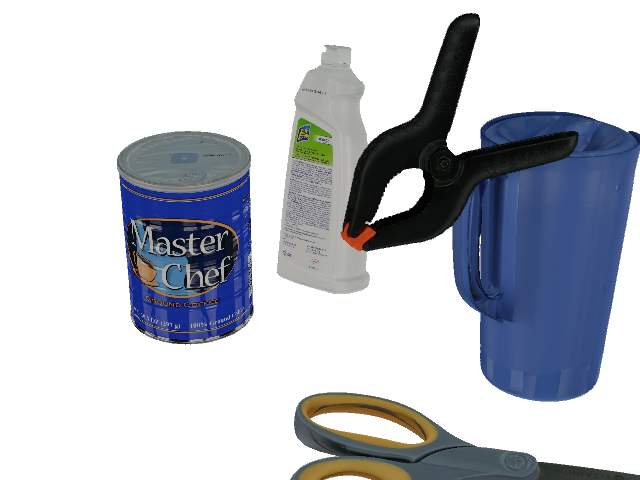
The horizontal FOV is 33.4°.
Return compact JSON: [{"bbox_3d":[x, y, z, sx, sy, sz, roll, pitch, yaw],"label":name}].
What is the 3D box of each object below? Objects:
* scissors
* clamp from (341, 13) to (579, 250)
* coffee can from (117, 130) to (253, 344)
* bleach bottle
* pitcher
[{"bbox_3d":[0.073,0.112,0.472,0.202,0.016,0.096,14,31,22],"label":"scissors"},{"bbox_3d":[0.089,-0.051,0.715,0.120,0.171,0.039,38,6,-7],"label":"clamp"},{"bbox_3d":[-0.105,-0.003,0.852,0.103,0.140,0.103,0,28,0],"label":"coffee can"},{"bbox_3d":[0.012,-0.077,1.124,0.103,0.251,0.067,15,16,35],"label":"bleach bottle"},{"bbox_3d":[0.192,0.017,0.935,0.149,0.243,0.145,4,22,10],"label":"pitcher"}]
